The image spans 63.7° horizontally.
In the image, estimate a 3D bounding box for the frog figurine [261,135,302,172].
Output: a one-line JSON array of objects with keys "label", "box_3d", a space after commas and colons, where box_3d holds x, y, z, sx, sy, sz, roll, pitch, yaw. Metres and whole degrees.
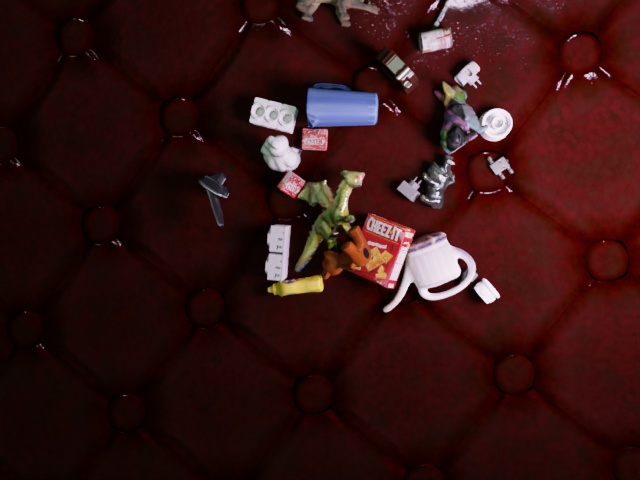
[{"label": "frog figurine", "box_3d": [-0.138, -0.294, 1.764, 0.137, 0.160, 0.122, 32, 97, 3]}]

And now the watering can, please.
[{"label": "watering can", "box_3d": [0.346, 0.106, 1.754, 0.346, 0.104, 0.225, -21, 88, 10]}]

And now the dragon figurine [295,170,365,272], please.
[{"label": "dragon figurine", "box_3d": [0.005, -0.090, 1.795, 0.406, 0.122, 0.246, -37, 67, 22]}]
